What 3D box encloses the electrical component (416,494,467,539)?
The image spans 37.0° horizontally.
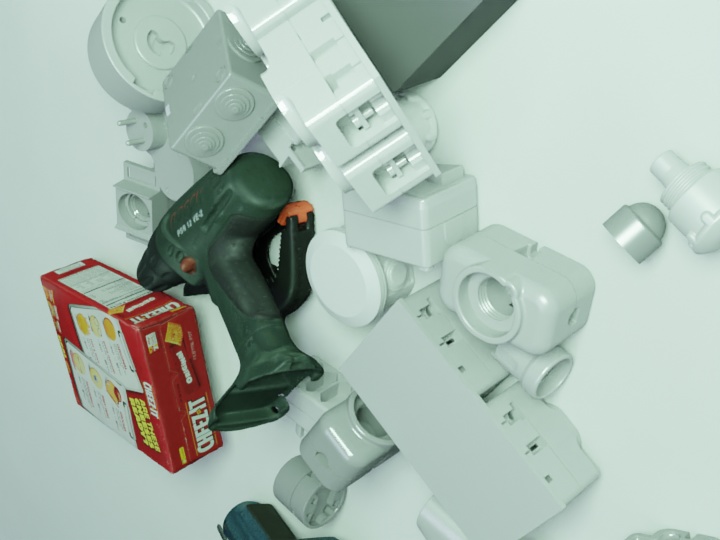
[{"bbox_3d":[0.085,0.230,0.886,0.077,0.043,0.079,37,133,28],"label":"electrical component"}]

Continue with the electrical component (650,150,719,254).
[{"bbox_3d":[0.197,-0.043,0.629,0.062,0.048,0.048,51,138,24],"label":"electrical component"}]

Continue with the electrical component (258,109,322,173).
[{"bbox_3d":[-0.048,-0.121,0.844,0.081,0.042,0.063,53,135,11],"label":"electrical component"}]

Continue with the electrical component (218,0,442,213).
[{"bbox_3d":[-0.029,-0.135,0.713,0.105,0.060,0.186,49,-170,-53],"label":"electrical component"}]

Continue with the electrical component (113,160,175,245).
[{"bbox_3d":[-0.194,-0.065,1.006,0.042,0.064,0.081,21,124,22],"label":"electrical component"}]

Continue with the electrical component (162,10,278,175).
[{"bbox_3d":[-0.108,-0.137,0.821,0.100,0.048,0.099,-45,41,30],"label":"electrical component"}]

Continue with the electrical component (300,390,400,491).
[{"bbox_3d":[0.005,0.130,0.877,0.053,0.095,0.059,51,138,14],"label":"electrical component"}]

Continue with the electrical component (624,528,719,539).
[{"bbox_3d":[0.218,0.216,0.731,0.078,0.058,0.057,1,108,45],"label":"electrical component"}]

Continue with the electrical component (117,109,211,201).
[{"bbox_3d":[-0.180,-0.125,0.945,0.052,0.074,0.138,-28,85,43],"label":"electrical component"}]

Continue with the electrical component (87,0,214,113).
[{"bbox_3d":[-0.174,-0.183,0.896,0.060,0.108,0.108,-17,98,55],"label":"electrical component"}]

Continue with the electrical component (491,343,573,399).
[{"bbox_3d":[0.122,0.063,0.766,0.046,0.040,0.040,42,135,32],"label":"electrical component"}]

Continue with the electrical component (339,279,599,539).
[{"bbox_3d":[0.081,0.111,0.815,0.186,0.060,0.105,52,138,13],"label":"electrical component"}]

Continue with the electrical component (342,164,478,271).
[{"bbox_3d":[0.031,-0.047,0.784,0.096,0.062,0.061,17,122,40],"label":"electrical component"}]

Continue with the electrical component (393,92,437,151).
[{"bbox_3d":[0.021,-0.098,0.767,0.048,0.062,0.048,23,125,37],"label":"electrical component"}]

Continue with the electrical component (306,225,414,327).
[{"bbox_3d":[0.000,0.000,0.849,0.080,0.051,0.080,23,126,37],"label":"electrical component"}]

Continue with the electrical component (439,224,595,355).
[{"bbox_3d":[0.104,0.014,0.742,0.095,0.059,0.053,30,129,33],"label":"electrical component"}]

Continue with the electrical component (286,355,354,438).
[{"bbox_3d":[-0.038,0.129,0.959,0.066,0.047,0.076,32,130,31],"label":"electrical component"}]

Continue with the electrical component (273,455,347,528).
[{"bbox_3d":[-0.048,0.205,1.005,0.047,0.055,0.055,30,129,37],"label":"electrical component"}]
